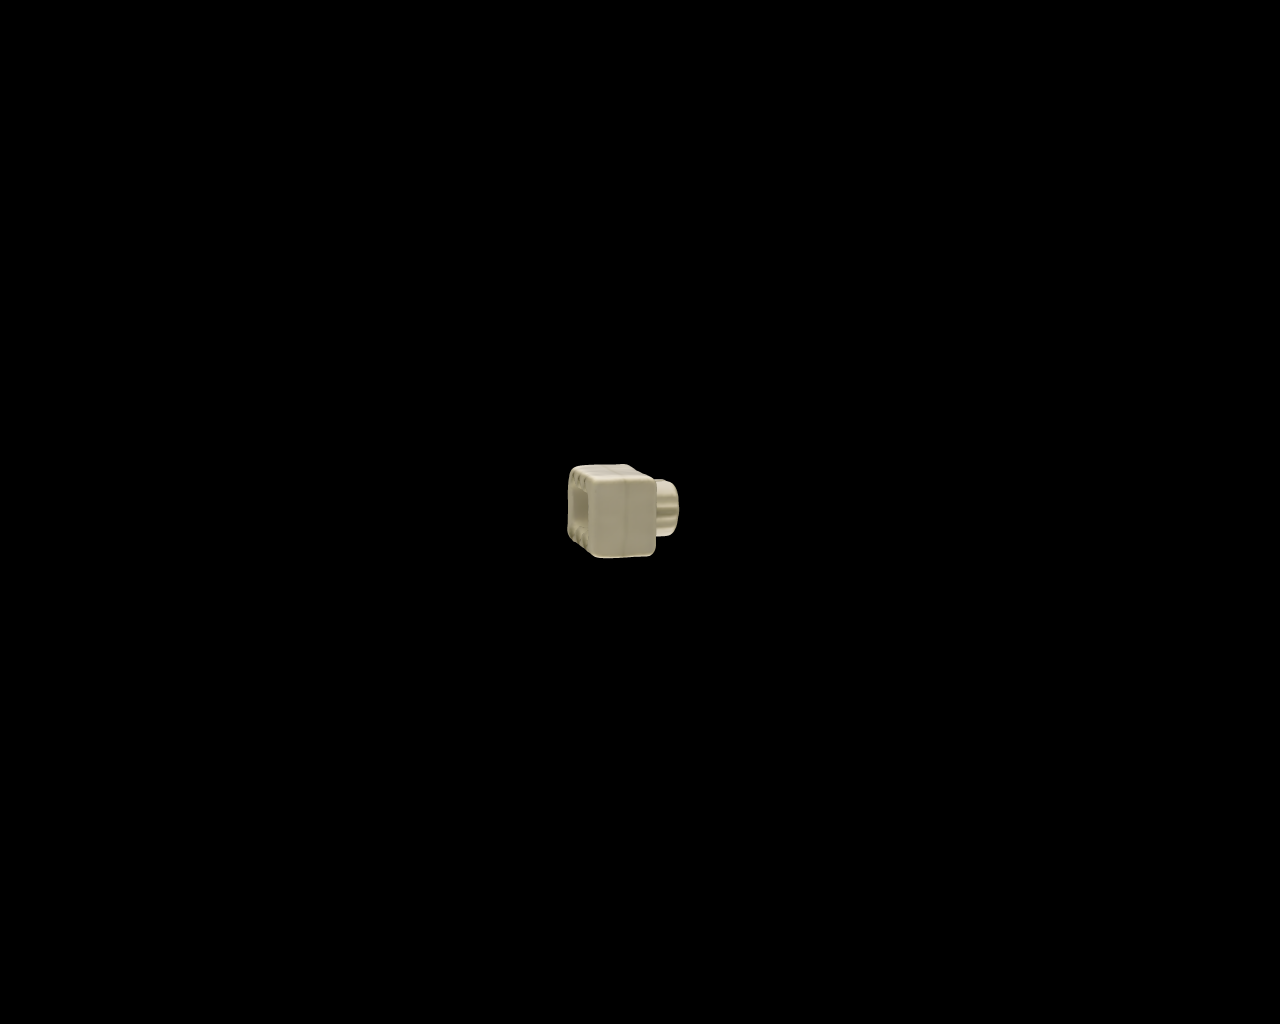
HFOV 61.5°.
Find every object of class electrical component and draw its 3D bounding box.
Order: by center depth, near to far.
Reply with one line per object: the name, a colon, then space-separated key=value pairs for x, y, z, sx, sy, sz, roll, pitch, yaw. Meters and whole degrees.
electrical component: x=0.001 y=-0.003 z=0.650 sx=0.077 sy=0.047 sz=0.066 roll=-3 pitch=10 yaw=-15
